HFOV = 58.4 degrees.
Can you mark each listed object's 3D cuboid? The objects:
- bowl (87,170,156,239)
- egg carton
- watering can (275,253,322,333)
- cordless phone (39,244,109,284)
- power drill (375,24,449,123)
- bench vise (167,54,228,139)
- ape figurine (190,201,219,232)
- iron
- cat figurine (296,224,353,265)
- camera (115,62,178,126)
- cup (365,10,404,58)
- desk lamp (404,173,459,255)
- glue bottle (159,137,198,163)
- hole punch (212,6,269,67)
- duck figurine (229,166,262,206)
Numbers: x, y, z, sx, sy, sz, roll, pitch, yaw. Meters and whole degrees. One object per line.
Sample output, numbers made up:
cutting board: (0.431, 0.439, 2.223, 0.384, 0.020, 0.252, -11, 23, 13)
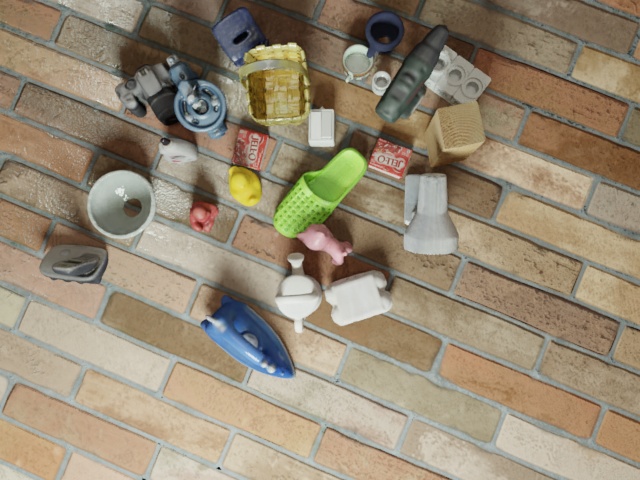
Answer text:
bowl: (-0.470, -0.083, 1.393, 0.167, 0.075, 0.167, 0, 87, 3)
egg carton: (0.091, 0.135, 1.358, 0.150, 0.069, 0.107, -19, 86, 1)
watering can: (-0.053, 0.120, 1.303, 0.101, 0.194, 0.173, -24, 86, 1)
cordless phone: (-0.593, 0.055, 1.335, 0.147, 0.185, 0.094, 3, 87, 3)
power drill: (0.207, -0.362, 1.312, 0.075, 0.208, 0.230, 34, 89, 4)
bench vise: (-0.309, -0.339, 1.328, 0.207, 0.220, 0.121, 41, 89, 4)
ape figurine: (-0.283, -0.062, 1.375, 0.078, 0.092, 0.076, -29, 86, 1)
iron: (-0.161, 0.245, 1.327, 0.258, 0.141, 0.119, 39, 89, 4)
cat figurine: (0.012, 0.005, 1.345, 0.127, 0.118, 0.067, 31, 89, 4)
camera: (-0.405, -0.344, 1.392, 0.143, 0.101, 0.137, -32, 86, 1)
cup: (0.147, -0.478, 1.378, 0.091, 0.095, 0.118, 31, 89, 4)
desk lamp: (0.244, -0.064, 1.290, 0.118, 0.213, 0.203, 0, 87, 3)
glue bottle: (-0.343, -0.216, 1.346, 0.078, 0.173, 0.037, -10, 86, 2)
hole punch: (-0.192, -0.495, 1.396, 0.108, 0.091, 0.101, -36, 86, 0)
duck figurine: (-0.185, -0.133, 1.378, 0.077, 0.086, 0.104, -31, 86, 1)
